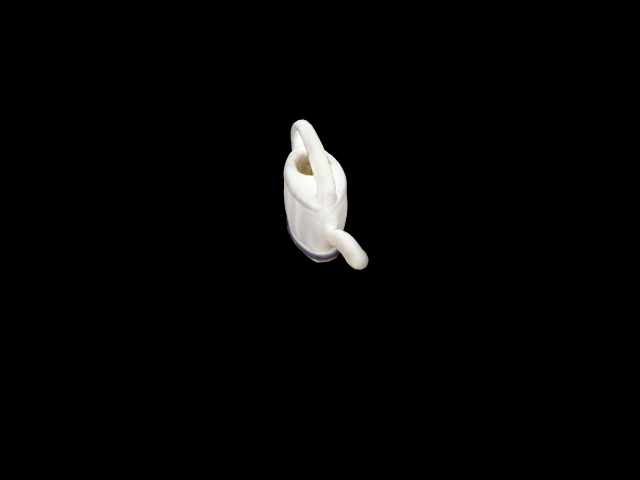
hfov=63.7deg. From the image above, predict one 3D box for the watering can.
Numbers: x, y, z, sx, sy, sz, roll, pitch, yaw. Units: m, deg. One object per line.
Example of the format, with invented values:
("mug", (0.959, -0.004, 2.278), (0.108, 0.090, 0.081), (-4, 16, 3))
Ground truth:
("watering can", (0.003, -0.043, 0.850), (0.104, 0.355, 0.219), (-12, -38, -9))
